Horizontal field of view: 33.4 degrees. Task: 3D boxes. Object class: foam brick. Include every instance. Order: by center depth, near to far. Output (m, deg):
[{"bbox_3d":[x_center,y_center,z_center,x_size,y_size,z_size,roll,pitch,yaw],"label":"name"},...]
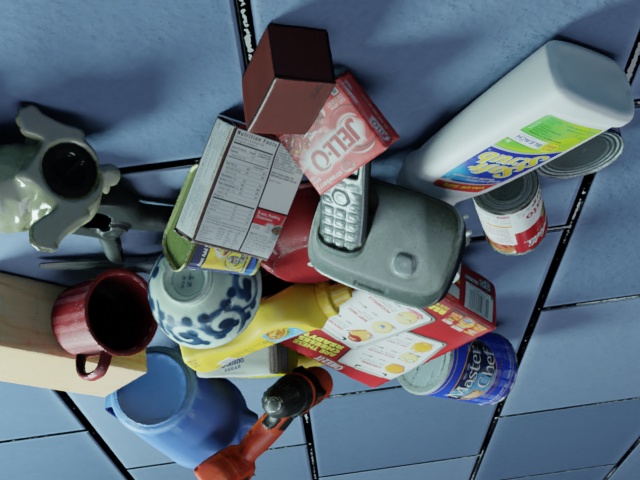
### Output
[{"bbox_3d":[-0.026,-0.126,0.854,0.052,0.051,0.078,2,152,-22],"label":"foam brick"}]

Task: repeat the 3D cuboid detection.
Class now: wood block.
[{"bbox_3d":[-0.306,0.108,1.197,0.205,0.090,0.091,18,143,-41],"label":"wood block"}]

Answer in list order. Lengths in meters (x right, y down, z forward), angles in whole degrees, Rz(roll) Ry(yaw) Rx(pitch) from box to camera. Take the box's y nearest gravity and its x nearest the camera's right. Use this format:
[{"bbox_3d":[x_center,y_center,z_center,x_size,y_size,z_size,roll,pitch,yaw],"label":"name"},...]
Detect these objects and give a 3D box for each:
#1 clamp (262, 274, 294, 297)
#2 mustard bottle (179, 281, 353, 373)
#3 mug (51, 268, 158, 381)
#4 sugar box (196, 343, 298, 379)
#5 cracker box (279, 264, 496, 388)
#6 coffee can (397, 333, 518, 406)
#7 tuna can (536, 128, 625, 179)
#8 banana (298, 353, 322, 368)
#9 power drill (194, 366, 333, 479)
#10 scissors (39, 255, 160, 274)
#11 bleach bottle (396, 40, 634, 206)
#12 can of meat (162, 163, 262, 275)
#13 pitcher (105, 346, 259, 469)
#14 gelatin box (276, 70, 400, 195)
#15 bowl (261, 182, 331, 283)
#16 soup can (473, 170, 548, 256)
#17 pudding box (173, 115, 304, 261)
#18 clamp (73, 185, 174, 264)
[{"bbox_3d":[-0.119,0.079,1.239,0.164,0.036,0.210,-6,159,-28],"label":"clamp"},{"bbox_3d":[-0.054,0.088,1.170,0.192,0.058,0.096,-21,166,14],"label":"mustard bottle"},{"bbox_3d":[-0.234,0.093,1.135,0.093,0.117,0.082,22,155,-39],"label":"mug"},{"bbox_3d":[-0.088,0.150,1.328,0.093,0.048,0.176,-4,175,9],"label":"sugar box"},{"bbox_3d":[0.073,0.082,1.242,0.164,0.072,0.214,29,139,-27],"label":"cracker box"},{"bbox_3d":[0.184,0.165,1.439,0.140,0.103,0.103,16,145,-40],"label":"coffee can"},{"bbox_3d":[0.243,-0.094,1.017,0.086,0.034,0.086,-7,154,-4],"label":"tuna can"},{"bbox_3d":[0.039,0.146,1.407,0.198,0.037,0.069,-6,-170,29],"label":"banana"},{"bbox_3d":[-0.071,0.237,1.324,0.188,0.057,0.184,-46,167,13],"label":"power drill"},{"bbox_3d":[-0.196,0.035,1.166,0.201,0.016,0.096,-7,154,-3],"label":"scissors"},{"bbox_3d":[0.159,-0.085,0.980,0.102,0.068,0.251,12,149,-31],"label":"bleach bottle"},{"bbox_3d":[-0.091,-0.016,1.018,0.083,0.057,0.102,8,120,-34],"label":"can of meat"},{"bbox_3d":[-0.190,0.214,1.369,0.149,0.145,0.242,-40,159,-5],"label":"pitcher"},{"bbox_3d":[0.012,-0.091,0.912,0.089,0.073,0.030,-33,-173,40],"label":"gelatin box"},{"bbox_3d":[-0.007,0.001,1.111,0.162,0.055,0.162,-6,153,-3],"label":"bowl"},{"bbox_3d":[0.192,-0.035,1.081,0.068,0.068,0.102,-14,153,11],"label":"soup can"},{"bbox_3d":[-0.068,-0.045,0.951,0.089,0.113,0.039,16,-172,-38],"label":"pudding box"},{"bbox_3d":[-0.205,-0.017,1.036,0.120,0.039,0.171,-30,149,28],"label":"clamp"}]
